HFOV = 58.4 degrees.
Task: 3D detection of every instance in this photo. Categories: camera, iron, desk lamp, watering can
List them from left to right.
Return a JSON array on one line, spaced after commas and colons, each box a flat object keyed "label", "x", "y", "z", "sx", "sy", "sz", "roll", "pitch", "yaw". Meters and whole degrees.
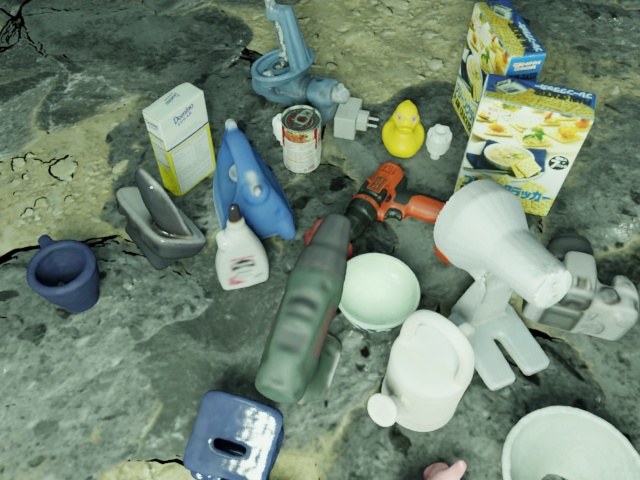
[{"label": "iron", "x": -0.123, "y": -0.112, "z": 0.917, "sx": 0.119, "sy": 0.141, "sz": 0.258, "roll": -16, "pitch": 55, "yaw": -12}, {"label": "watering can", "x": 0.129, "y": 0.157, "z": 0.687, "sx": 0.100, "sy": 0.194, "sz": 0.173, "roll": 20, "pitch": 56, "yaw": 14}, {"label": "desk lamp", "x": 0.237, "y": 0.055, "z": 0.754, "sx": 0.118, "sy": 0.214, "sz": 0.203, "roll": -20, "pitch": 56, "yaw": -15}, {"label": "camera", "x": 0.378, "y": 0.055, "z": 0.826, "sx": 0.143, "sy": 0.101, "sz": 0.137, "roll": 13, "pitch": 54, "yaw": 9}]

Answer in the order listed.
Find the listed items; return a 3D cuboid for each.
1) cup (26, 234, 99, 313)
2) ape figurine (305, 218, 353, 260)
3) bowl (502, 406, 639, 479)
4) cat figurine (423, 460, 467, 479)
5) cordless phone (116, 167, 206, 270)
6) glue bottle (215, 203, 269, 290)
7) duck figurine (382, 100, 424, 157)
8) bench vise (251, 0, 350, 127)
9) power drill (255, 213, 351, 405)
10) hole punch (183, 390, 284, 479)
[{"label": "cup", "x": -0.361, "y": 0.053, "z": 0.819, "sx": 0.092, "sy": 0.095, "sz": 0.117, "roll": -33, "pitch": 60, "yaw": -23}, {"label": "ape figurine", "x": 0.008, "y": 0.003, "z": 0.864, "sx": 0.077, "sy": 0.092, "sz": 0.076, "roll": 38, "pitch": 61, "yaw": 24}, {"label": "bowl", "x": 0.288, "y": 0.286, "z": 0.668, "sx": 0.167, "sy": 0.075, "sz": 0.167, "roll": 1, "pitch": 53, "yaw": 0}, {"label": "cat figurine", "x": 0.118, "y": 0.293, "z": 0.633, "sx": 0.128, "sy": 0.118, "sz": 0.067, "roll": -35, "pitch": 61, "yaw": -24}, {"label": "cordless phone", "x": -0.248, "y": -0.058, "z": 0.847, "sx": 0.094, "sy": 0.185, "sz": 0.147, "roll": -38, "pitch": 62, "yaw": -25}, {"label": "glue bottle", "x": -0.114, "y": 0.007, "z": 0.808, "sx": 0.078, "sy": 0.173, "sz": 0.037, "roll": -17, "pitch": 55, "yaw": -13}, {"label": "duck figurine", "x": 0.153, "y": -0.213, "z": 1.032, "sx": 0.077, "sy": 0.086, "sz": 0.104, "roll": 7, "pitch": 53, "yaw": 4}, {"label": "bench vise", "x": -0.033, "y": -0.324, "z": 1.028, "sx": 0.207, "sy": 0.220, "sz": 0.121, "roll": 15, "pitch": 54, "yaw": 10}, {"label": "power drill", "x": -0.013, "y": 0.107, "z": 0.713, "sx": 0.075, "sy": 0.208, "sz": 0.230, "roll": 14, "pitch": 54, "yaw": 10}, {"label": "hole punch", "x": -0.100, "y": 0.245, "z": 0.682, "sx": 0.108, "sy": 0.091, "sz": 0.101, "roll": 14, "pitch": 54, "yaw": 9}]
